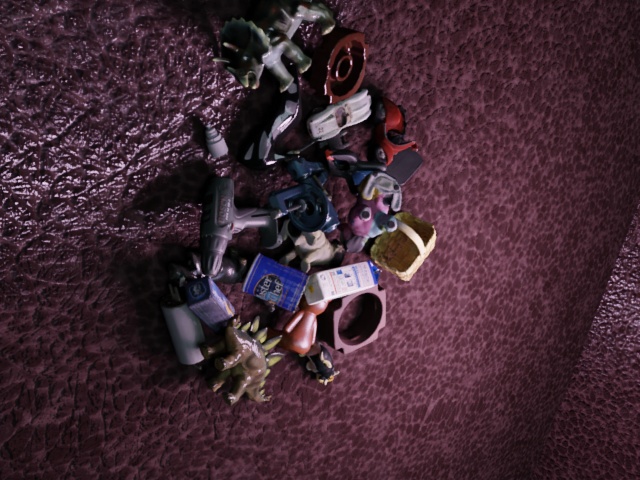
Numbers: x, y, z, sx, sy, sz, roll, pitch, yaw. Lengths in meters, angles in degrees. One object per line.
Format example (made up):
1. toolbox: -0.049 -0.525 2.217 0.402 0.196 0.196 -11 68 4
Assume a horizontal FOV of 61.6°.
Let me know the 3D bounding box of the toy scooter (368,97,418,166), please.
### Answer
1. toy scooter: 0.197 -0.286 1.426 0.135 0.075 0.183 -1 89 -17

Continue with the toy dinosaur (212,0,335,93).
1. toy dinosaur: -0.082 -0.468 1.147 0.192 0.131 0.405 33 74 -24

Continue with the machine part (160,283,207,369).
1. machine part: -0.320 0.206 1.269 0.079 0.079 0.242 -25 123 -27

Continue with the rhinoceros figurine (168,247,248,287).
1. rhinoceros figurine: -0.264 0.066 1.263 0.190 0.073 0.112 6 115 -41

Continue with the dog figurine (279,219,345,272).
1. dog figurine: -0.006 -0.003 1.424 0.190 0.121 0.172 -11 118 -50

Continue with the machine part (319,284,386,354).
1. machine part: 0.095 0.217 1.588 0.201 0.087 0.200 -20 120 -32

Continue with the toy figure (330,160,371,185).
1. toy figure: 0.081 -0.185 1.428 0.154 0.058 0.064 21 89 -36

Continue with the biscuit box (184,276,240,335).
1. biscuit box: -0.250 0.156 1.253 0.063 0.059 0.202 -20 150 -1

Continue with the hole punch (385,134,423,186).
1. hole punch: 0.206 -0.217 1.503 0.115 0.092 0.142 46 80 -9

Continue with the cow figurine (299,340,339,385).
1. cow figurine: 0.010 0.368 1.578 0.068 0.098 0.167 -43 129 -24

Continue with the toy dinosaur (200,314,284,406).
1. toy dinosaur: -0.183 0.317 1.351 0.198 0.105 0.470 -34 147 -30

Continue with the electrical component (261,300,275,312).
1. electrical component: -0.104 0.142 1.417 0.102 0.078 0.045 -43 104 -22

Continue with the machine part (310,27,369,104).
1. machine part: 0.045 -0.411 1.265 0.179 0.056 0.179 -43 151 -31

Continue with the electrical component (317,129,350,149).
1. electrical component: 0.035 -0.248 1.388 0.094 0.021 0.063 -33 126 -24

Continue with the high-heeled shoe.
1. high-heeled shoe: -0.117 -0.283 1.249 0.145 0.086 0.248 0 85 2

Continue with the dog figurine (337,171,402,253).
1. dog figurine: 0.117 -0.066 1.414 0.108 0.219 0.191 17 72 -15

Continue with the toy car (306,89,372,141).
1. toy car: 0.053 -0.315 1.351 0.202 0.056 0.073 -32 125 -23

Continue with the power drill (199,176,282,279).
1. power drill: -0.188 -0.022 1.238 0.207 0.086 0.232 5 77 -41

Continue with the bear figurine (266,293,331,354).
1. bear figurine: -0.055 0.206 1.467 0.120 0.132 0.196 32 70 -42

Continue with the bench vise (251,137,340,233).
1. bench vise: -0.049 -0.107 1.264 0.240 0.129 0.223 -27 99 -53
